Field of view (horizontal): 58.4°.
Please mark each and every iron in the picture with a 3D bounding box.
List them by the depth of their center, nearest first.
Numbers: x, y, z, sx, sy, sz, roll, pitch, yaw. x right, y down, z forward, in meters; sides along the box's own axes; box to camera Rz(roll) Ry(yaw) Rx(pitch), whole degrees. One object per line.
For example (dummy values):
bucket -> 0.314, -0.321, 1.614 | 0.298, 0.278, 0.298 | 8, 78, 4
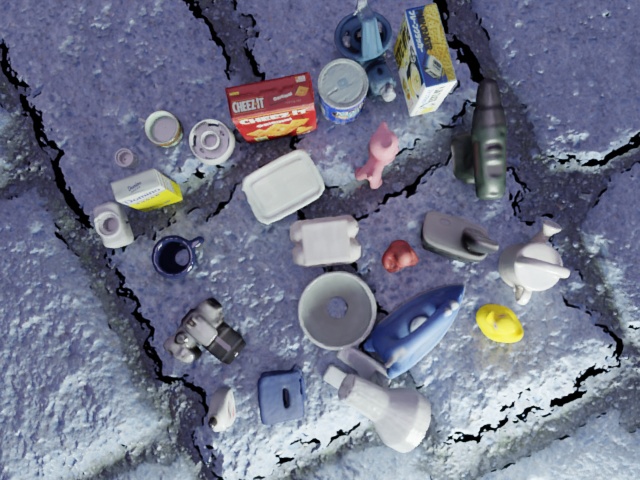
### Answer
iron -> 0.217, 0.179, 1.196 | 0.258, 0.141, 0.118 | -41, 88, -1

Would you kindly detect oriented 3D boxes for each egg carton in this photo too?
egg carton -> 0.011, 0.004, 1.239 | 0.150, 0.069, 0.107 | -8, 88, 0

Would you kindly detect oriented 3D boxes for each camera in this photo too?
camera -> -0.238, 0.215, 1.219 | 0.137, 0.101, 0.143 | 40, 89, 2

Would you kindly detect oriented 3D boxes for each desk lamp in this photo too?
desk lamp -> 0.108, 0.316, 1.157 | 0.203, 0.213, 0.118 | 31, 89, 2

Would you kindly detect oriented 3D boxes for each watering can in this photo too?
watering can -> 0.441, 0.046, 1.171 | 0.101, 0.194, 0.173 | -2, 88, 1

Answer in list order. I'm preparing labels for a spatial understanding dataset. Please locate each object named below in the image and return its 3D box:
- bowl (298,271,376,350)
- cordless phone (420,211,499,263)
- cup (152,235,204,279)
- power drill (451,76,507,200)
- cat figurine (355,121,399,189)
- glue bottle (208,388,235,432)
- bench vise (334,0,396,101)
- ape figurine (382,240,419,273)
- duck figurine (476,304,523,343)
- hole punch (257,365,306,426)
bowl -> 0.036, 0.150, 1.232 | 0.167, 0.074, 0.167 | 0, 88, 1
cordless phone -> 0.288, -0.008, 1.179 | 0.147, 0.185, 0.094 | 15, 88, 1
cup -> -0.292, 0.029, 1.228 | 0.118, 0.095, 0.092 | -34, 88, 0
power drill -> 0.327, -0.193, 1.172 | 0.075, 0.208, 0.230 | -6, 88, 1
cat figurine -> 0.126, -0.181, 1.219 | 0.067, 0.117, 0.128 | 25, 89, 2
glue bottle -> -0.207, 0.359, 1.178 | 0.037, 0.173, 0.078 | -11, 88, 1
bench vise -> 0.114, -0.400, 1.175 | 0.121, 0.219, 0.207 | -42, 88, -1
ape figurine -> 0.174, 0.037, 1.225 | 0.078, 0.092, 0.076 | 12, 88, 1
duck figurine -> 0.391, 0.181, 1.222 | 0.104, 0.086, 0.077 | 33, 89, 2
hole punch -> -0.081, 0.330, 1.219 | 0.101, 0.091, 0.109 | -6, 88, 1
